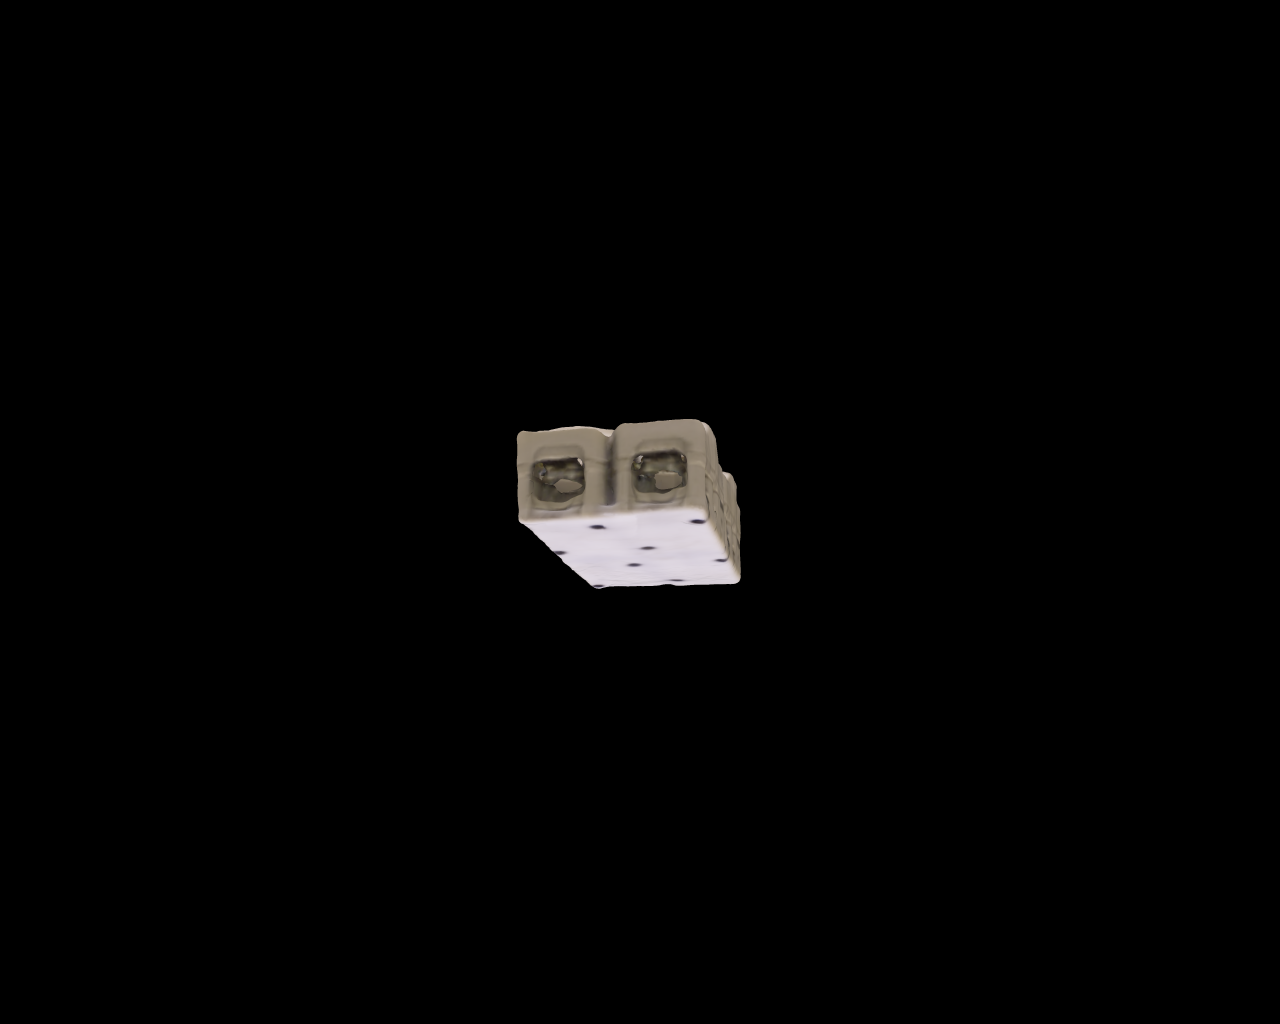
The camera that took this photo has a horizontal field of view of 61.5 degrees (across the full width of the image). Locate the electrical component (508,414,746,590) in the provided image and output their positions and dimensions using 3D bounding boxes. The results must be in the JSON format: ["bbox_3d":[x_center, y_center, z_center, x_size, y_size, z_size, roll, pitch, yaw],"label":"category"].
[{"bbox_3d":[0.001,-0.003,0.650,0.105,0.060,0.186,-3,-16,11],"label":"electrical component"}]
